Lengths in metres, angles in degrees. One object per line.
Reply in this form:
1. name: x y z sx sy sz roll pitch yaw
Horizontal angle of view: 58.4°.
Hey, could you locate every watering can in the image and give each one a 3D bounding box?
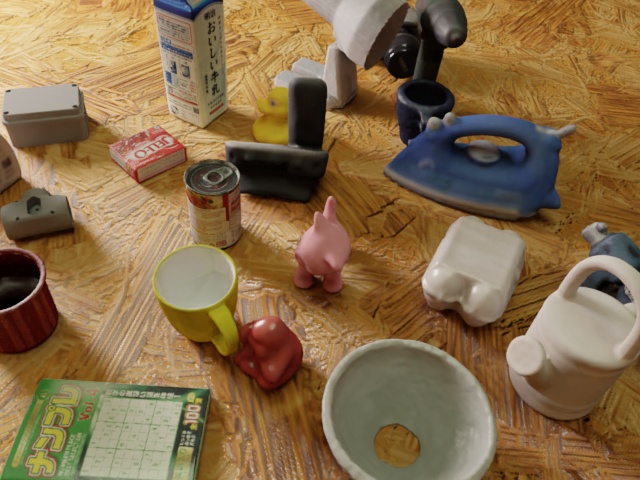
1. watering can: 0.267 0.100 0.584 0.100 0.194 0.173 35 53 24

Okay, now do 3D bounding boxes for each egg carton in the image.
1. egg carton: 0.195 0.037 0.721 0.107 0.069 0.150 23 49 15

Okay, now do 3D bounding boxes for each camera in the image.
1. camera: 0.140 -0.375 1.081 0.143 0.101 0.137 6 47 -1

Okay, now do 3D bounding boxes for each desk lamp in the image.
1. desk lamp: 0.030 -0.328 0.946 0.202 0.213 0.118 27 50 18

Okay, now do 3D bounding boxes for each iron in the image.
1. iron: 0.229 -0.126 0.828 0.258 0.141 0.118 10 47 3

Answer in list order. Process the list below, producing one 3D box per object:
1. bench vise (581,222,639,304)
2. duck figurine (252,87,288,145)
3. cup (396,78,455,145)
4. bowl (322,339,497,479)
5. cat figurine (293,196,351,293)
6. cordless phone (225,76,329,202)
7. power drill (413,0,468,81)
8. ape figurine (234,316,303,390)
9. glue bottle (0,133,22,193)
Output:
1. bench vise: 0.394 0.038 0.638 0.207 0.220 0.122 28 50 19
2. duck figurine: -0.054 -0.200 0.904 0.104 0.086 0.077 -1 47 -7
3. cup: 0.160 -0.186 0.909 0.091 0.095 0.117 6 47 -1
4. bowl: 0.081 0.186 0.564 0.167 0.075 0.167 3 47 -3
5. cat figurine: 0.006 0.002 0.698 0.067 0.118 0.128 9 47 3
6. cordless phone: -0.057 -0.151 0.789 0.147 0.185 0.094 3 47 -3
7. power drill: 0.188 -0.303 0.944 0.075 0.208 0.229 3 47 -3
8. ape figurine: -0.054 0.112 0.606 0.076 0.092 0.077 -3 47 -9
9. glue bottle: -0.446 -0.134 0.737 0.037 0.173 0.078 24 49 16
